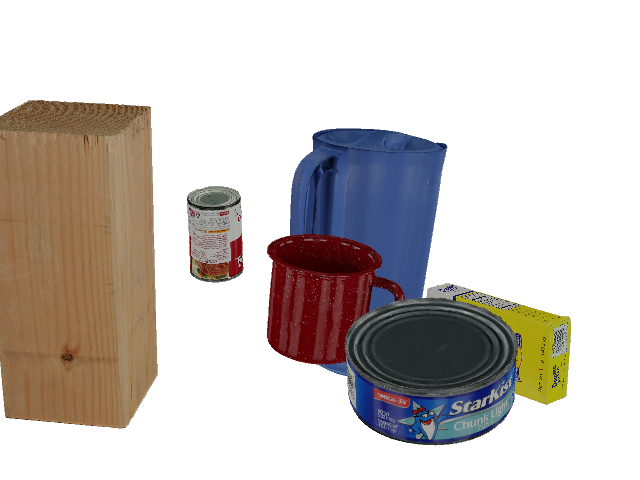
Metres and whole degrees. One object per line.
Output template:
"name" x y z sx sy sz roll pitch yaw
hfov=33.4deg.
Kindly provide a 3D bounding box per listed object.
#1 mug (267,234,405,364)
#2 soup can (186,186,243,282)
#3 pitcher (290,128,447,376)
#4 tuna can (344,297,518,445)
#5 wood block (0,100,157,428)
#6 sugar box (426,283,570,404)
"mug" 0.011 0.050 0.864 0.117 0.081 0.093 10 20 10
"soup can" -0.131 -0.009 1.326 0.068 0.102 0.068 0 26 0
"pitcher" 0.042 0.012 1.074 0.149 0.243 0.145 4 14 -1
"tuna can" 0.055 0.065 0.536 0.086 0.034 0.086 -3 27 1
"wood block" -0.169 0.015 0.738 0.091 0.206 0.090 4 20 6
"sugar box" 0.195 0.113 1.199 0.048 0.093 0.177 -12 18 -44
